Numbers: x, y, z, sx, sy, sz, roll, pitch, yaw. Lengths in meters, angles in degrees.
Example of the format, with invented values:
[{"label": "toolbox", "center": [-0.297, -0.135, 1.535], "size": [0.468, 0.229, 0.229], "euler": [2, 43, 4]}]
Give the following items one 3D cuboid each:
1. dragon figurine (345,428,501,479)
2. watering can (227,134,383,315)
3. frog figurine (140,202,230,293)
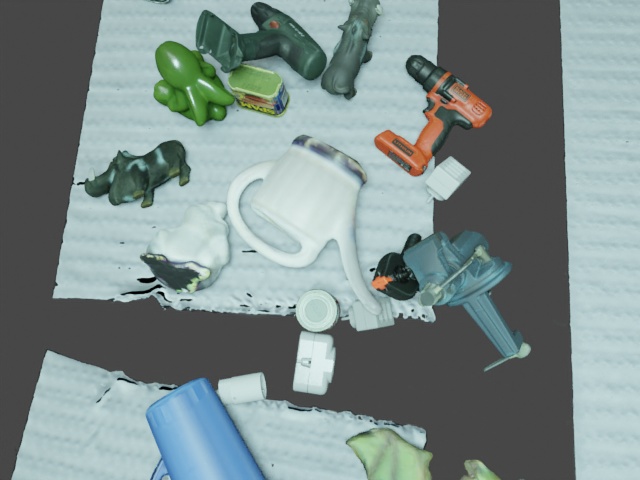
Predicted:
[{"label": "dragon figurine", "center": [0.092, 0.422, 0.792], "size": [0.410, 0.119, 0.248], "euler": [-3, 62, 2]}, {"label": "watering can", "center": [0.003, -0.044, 0.867], "size": [0.350, 0.102, 0.225], "euler": [32, 83, 20]}, {"label": "frog figurine", "center": [-0.222, 0.006, 0.899], "size": [0.137, 0.120, 0.163], "euler": [2, 44, 13]}]
